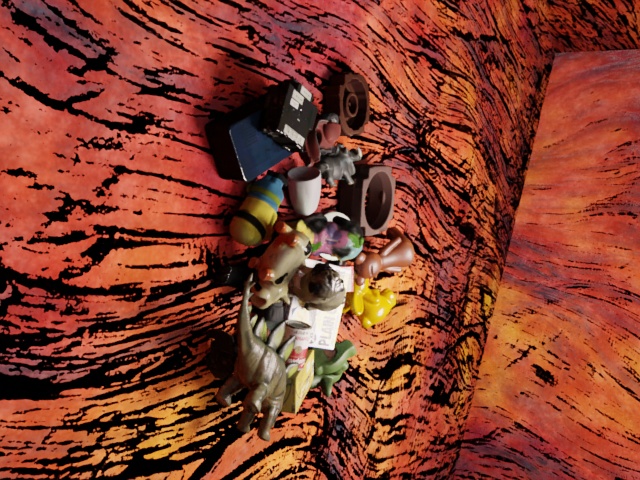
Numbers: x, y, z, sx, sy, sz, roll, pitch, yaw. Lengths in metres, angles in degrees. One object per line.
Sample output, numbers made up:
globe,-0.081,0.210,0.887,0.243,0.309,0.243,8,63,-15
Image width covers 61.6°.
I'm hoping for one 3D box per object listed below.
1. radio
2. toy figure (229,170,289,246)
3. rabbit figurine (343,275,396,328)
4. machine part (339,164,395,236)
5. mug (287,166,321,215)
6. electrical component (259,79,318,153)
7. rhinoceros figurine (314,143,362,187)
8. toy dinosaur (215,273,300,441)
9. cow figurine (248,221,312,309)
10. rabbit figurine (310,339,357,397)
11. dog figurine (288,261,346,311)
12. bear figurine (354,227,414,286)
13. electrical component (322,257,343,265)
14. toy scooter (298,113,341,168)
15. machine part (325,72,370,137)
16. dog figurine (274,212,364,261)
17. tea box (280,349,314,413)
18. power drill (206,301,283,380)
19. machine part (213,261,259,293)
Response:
radio,-0.130,-0.222,1.148,0.229,0.073,0.130,-41,131,-42
toy figure,-0.136,-0.071,1.173,0.089,0.082,0.180,37,72,-41
rabbit figurine,0.123,0.168,1.620,0.162,0.122,0.173,-39,115,-33
machine part,0.137,-0.119,1.564,0.201,0.087,0.200,-15,111,-56
mug,-0.034,-0.122,1.322,0.109,0.081,0.107,-49,147,-50
electrical component,-0.062,-0.263,1.120,0.114,0.058,0.134,32,70,-55
rhinoceros figurine,0.044,-0.198,1.423,0.190,0.073,0.112,-26,109,-49
toy dinosaur,-0.128,0.268,1.121,0.470,0.105,0.198,85,26,-47
cow figurine,-0.089,0.066,1.171,0.127,0.086,0.195,25,102,-49
rabbit figurine,0.030,0.358,1.504,0.170,0.121,0.159,80,33,-52
dog figurine,0.024,0.117,1.238,0.172,0.191,0.121,15,85,-27
bear figurine,0.174,0.052,1.585,0.196,0.132,0.120,-17,116,-14
electrical component,0.042,0.019,1.492,0.078,0.045,0.102,-2,99,-58
toy scooter,-0.009,-0.243,1.307,0.184,0.075,0.135,-9,92,-54
machine part,0.073,-0.360,1.432,0.179,0.056,0.179,-18,112,-54
dog figurine,-0.003,-0.004,1.310,0.219,0.192,0.108,-15,118,-71
tea box,-0.068,0.347,1.346,0.169,0.068,0.098,-37,130,-72
power drill,-0.162,0.215,1.217,0.207,0.086,0.231,-12,111,-63
machine part,-0.176,0.080,1.190,0.139,0.039,0.084,8,100,-59
